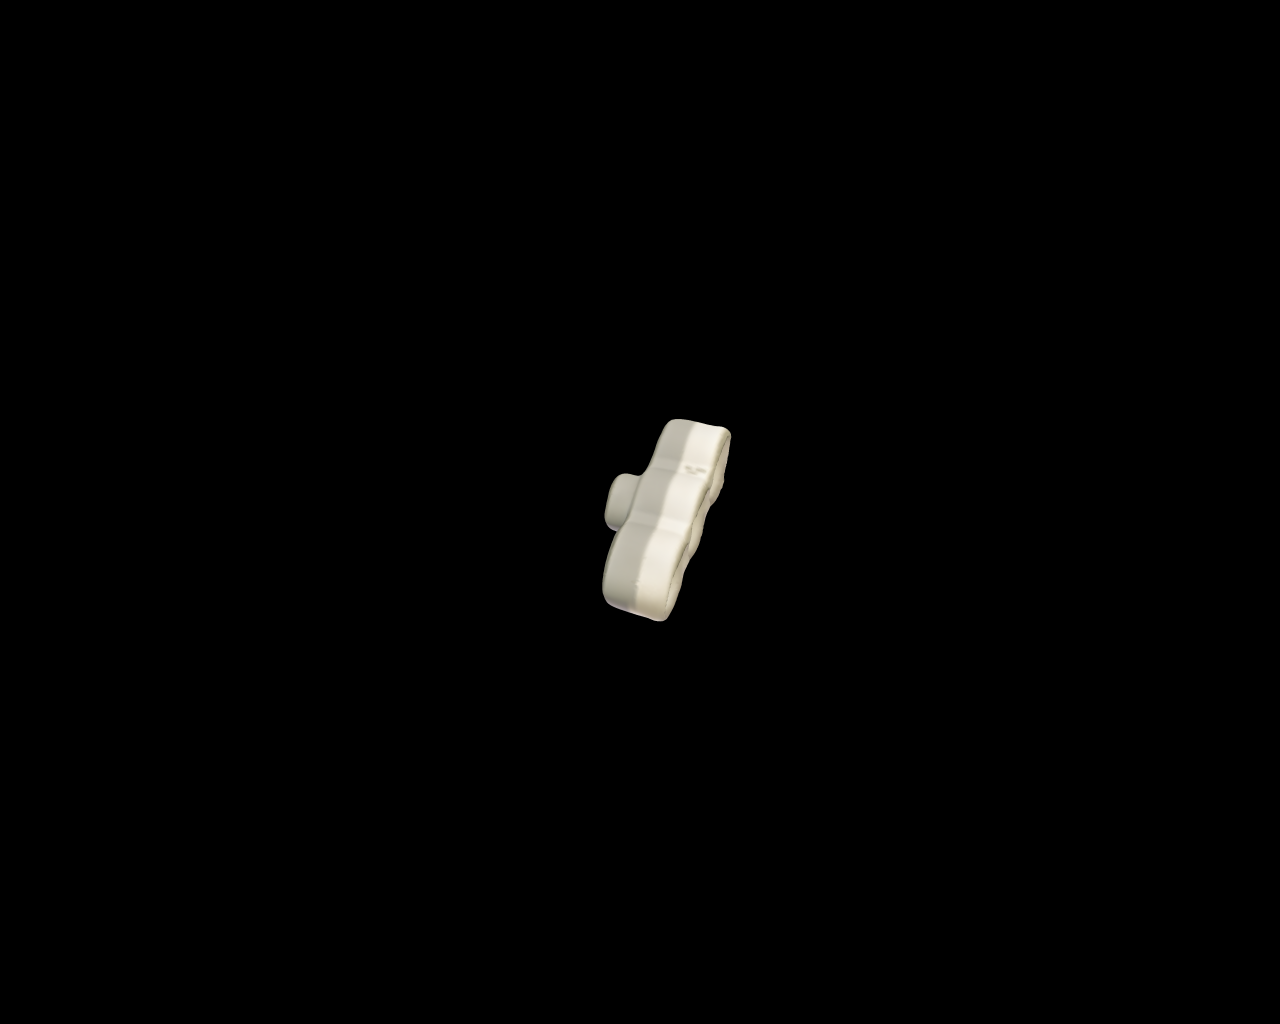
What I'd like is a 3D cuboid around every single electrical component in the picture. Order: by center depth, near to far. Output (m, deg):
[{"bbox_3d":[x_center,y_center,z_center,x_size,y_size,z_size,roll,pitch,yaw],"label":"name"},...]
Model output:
[{"bbox_3d":[0.001,-0.003,0.650,0.074,0.138,0.052,15,-36,11],"label":"electrical component"}]
